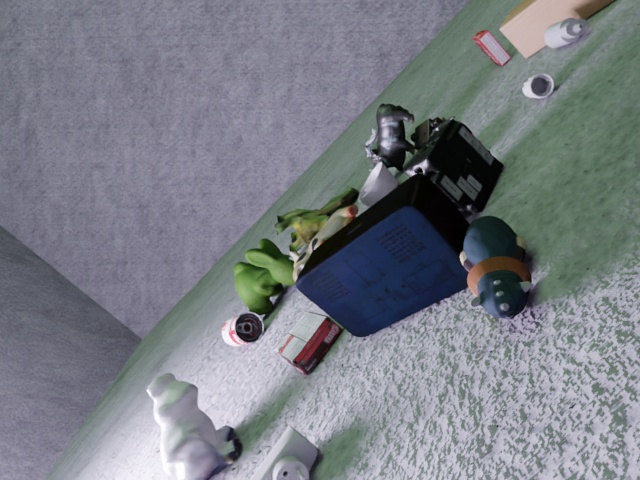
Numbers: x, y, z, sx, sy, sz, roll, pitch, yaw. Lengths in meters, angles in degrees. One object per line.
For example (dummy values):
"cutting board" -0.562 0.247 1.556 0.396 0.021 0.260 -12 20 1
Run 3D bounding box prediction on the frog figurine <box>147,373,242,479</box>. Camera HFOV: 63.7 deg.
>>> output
"frog figurine" -0.213 0.290 0.789 0.122 0.158 0.138 -48 11 5

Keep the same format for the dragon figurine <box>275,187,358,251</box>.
"dragon figurine" 0.004 -0.073 1.442 0.241 0.121 0.417 -26 18 12
